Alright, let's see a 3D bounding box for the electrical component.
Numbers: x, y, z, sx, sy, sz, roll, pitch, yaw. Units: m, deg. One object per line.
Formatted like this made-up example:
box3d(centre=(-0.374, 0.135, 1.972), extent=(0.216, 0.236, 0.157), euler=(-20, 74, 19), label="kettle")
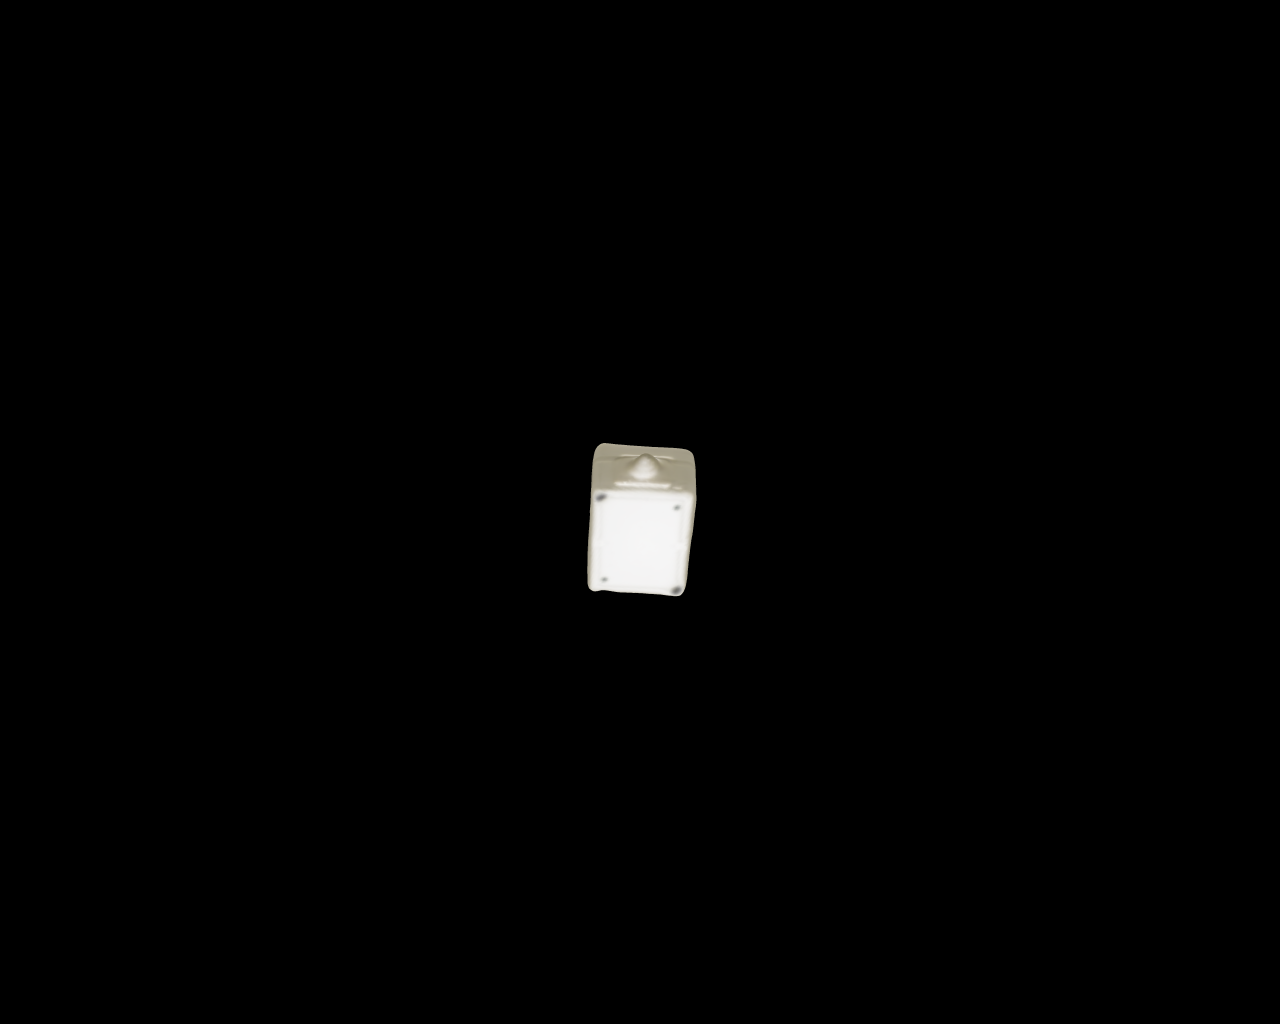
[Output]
box3d(centre=(0.001, -0.003, 0.650), extent=(0.062, 0.096, 0.061), euler=(3, 36, -2), label="electrical component")
